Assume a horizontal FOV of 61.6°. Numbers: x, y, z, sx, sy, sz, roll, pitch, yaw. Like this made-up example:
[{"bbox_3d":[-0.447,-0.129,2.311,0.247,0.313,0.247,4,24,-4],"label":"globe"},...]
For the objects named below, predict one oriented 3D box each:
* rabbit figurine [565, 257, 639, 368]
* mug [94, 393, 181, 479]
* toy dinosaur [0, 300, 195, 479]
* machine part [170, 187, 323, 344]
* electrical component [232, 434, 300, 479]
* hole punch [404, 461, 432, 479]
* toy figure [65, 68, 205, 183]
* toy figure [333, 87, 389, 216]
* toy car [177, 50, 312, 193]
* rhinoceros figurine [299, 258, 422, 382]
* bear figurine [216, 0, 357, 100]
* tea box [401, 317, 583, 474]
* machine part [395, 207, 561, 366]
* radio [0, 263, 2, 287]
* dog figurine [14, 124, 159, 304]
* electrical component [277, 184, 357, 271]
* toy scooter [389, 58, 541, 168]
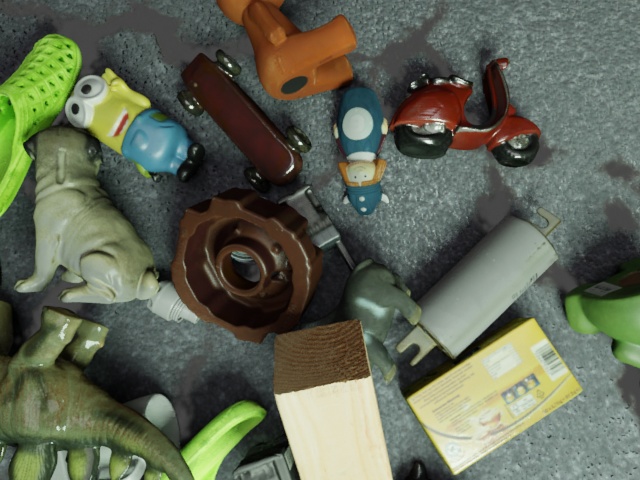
[{"bbox_3d":[0.381,0.115,0.579,0.121,0.159,0.170,-27,96,-11],"label":"rabbit figurine"},{"bbox_3d":[-0.225,0.237,0.604,0.107,0.110,0.080,-18,123,11],"label":"mug"},{"bbox_3d":[-0.305,0.171,0.576,0.472,0.105,0.198,8,73,23],"label":"toy dinosaur"},{"bbox_3d":[-0.082,0.028,0.606,0.180,0.056,0.179,8,115,19],"label":"machine part"},{"bbox_3d":[-0.041,0.288,0.577,0.058,0.115,0.134,-20,79,1],"label":"electrical component"},{"bbox_3d":[0.135,0.331,0.578,0.116,0.092,0.142,12,85,8],"label":"hole punch"},{"bbox_3d":[-0.231,-0.134,0.672,0.180,0.089,0.082,30,70,-2],"label":"toy figure"},{"bbox_3d":[0.050,-0.108,0.666,0.064,0.057,0.154,-9,80,40],"label":"toy figure"},{"bbox_3d":[-0.097,-0.151,0.680,0.089,0.053,0.202,-45,80,16],"label":"toy car"},{"bbox_3d":[0.032,0.113,0.604,0.112,0.073,0.190,26,104,-13],"label":"rhinoceros figurine"},{"bbox_3d":[-0.050,-0.276,0.668,0.132,0.120,0.196,-21,75,-4],"label":"bear figurine"},{"bbox_3d":[0.189,0.171,0.607,0.170,0.068,0.098,-30,80,-1],"label":"tea box"},{"bbox_3d":[0.186,0.054,0.622,0.243,0.079,0.079,-42,82,-5],"label":"machine part"},{"bbox_3d":[-0.491,-0.036,0.670,0.131,0.073,0.229,-13,80,0],"label":"radio"},{"bbox_3d":[-0.254,-0.032,0.613,0.172,0.121,0.190,7,96,3],"label":"dog figurine"},{"bbox_3d":[-0.001,-0.002,0.643,0.048,0.075,0.119,-29,84,-1],"label":"electrical component"},{"bbox_3d":[0.179,-0.163,0.658,0.184,0.075,0.135,6,82,0],"label":"toy scooter"}]
